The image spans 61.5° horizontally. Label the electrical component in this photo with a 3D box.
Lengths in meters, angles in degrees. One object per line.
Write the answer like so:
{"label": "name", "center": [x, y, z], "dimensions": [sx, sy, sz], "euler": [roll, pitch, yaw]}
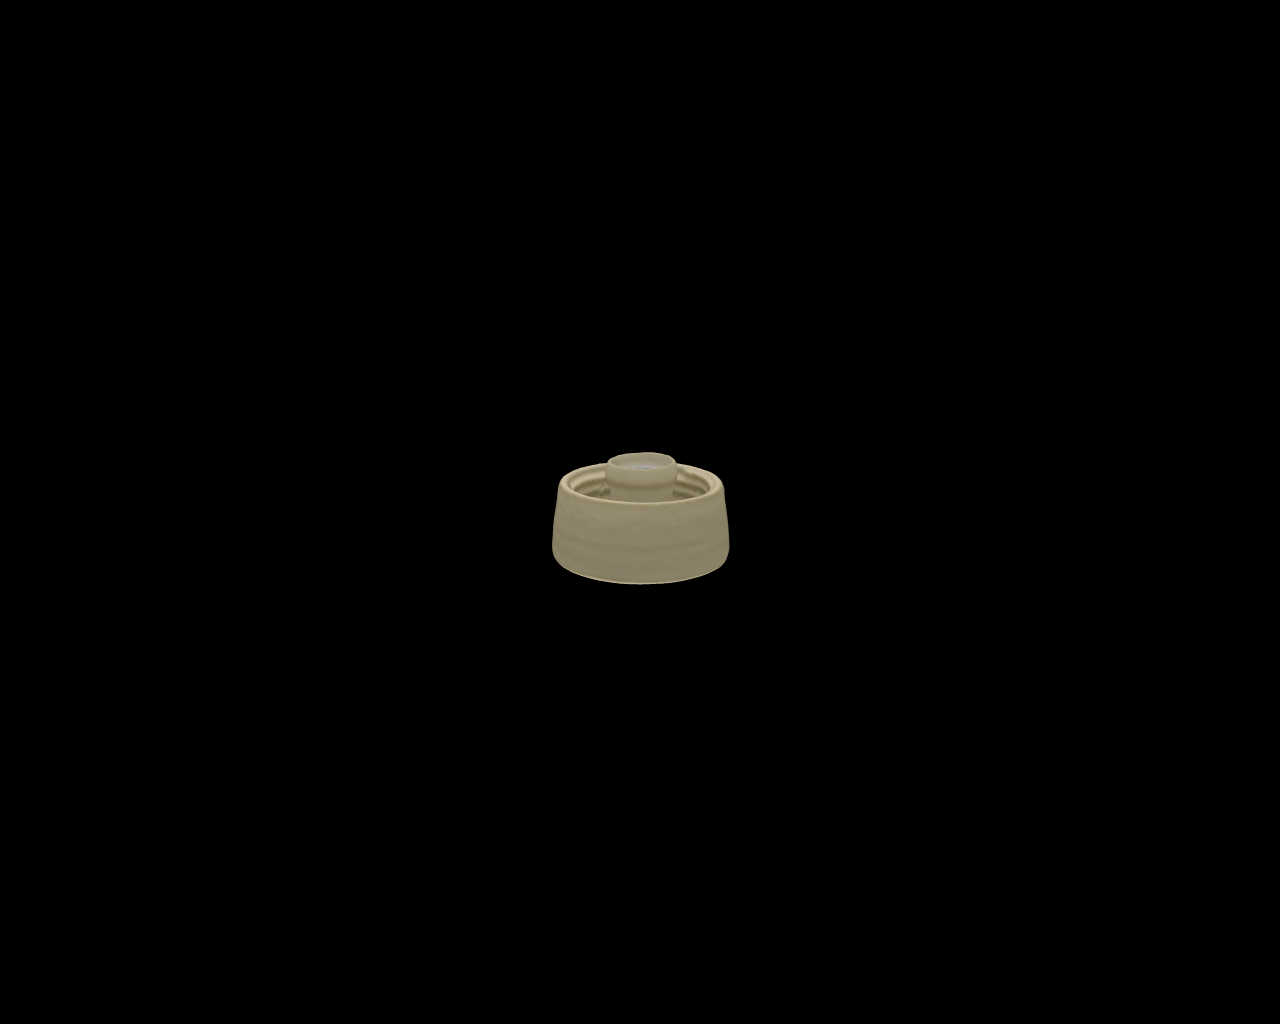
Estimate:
{"label": "electrical component", "center": [0.001, -0.003, 0.650], "dimensions": [0.108, 0.060, 0.108], "euler": [0, 17, 0]}
